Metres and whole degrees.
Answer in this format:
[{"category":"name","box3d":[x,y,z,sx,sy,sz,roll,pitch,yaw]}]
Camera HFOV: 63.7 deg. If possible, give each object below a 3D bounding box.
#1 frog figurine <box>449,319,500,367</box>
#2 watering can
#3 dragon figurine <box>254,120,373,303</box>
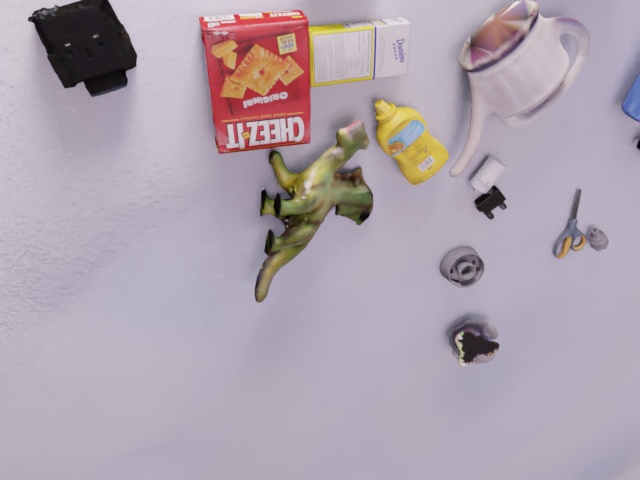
[{"category":"frog figurine","box3d":[0.419,0.271,1.380,0.136,0.124,0.159,-53,159,12]},{"category":"watering can","box3d":[0.331,-0.279,0.942,0.345,0.106,0.221,-43,124,14]},{"category":"dragon figurine","box3d":[0.003,-0.051,1.009,0.243,0.125,0.401,-4,127,-25]}]
